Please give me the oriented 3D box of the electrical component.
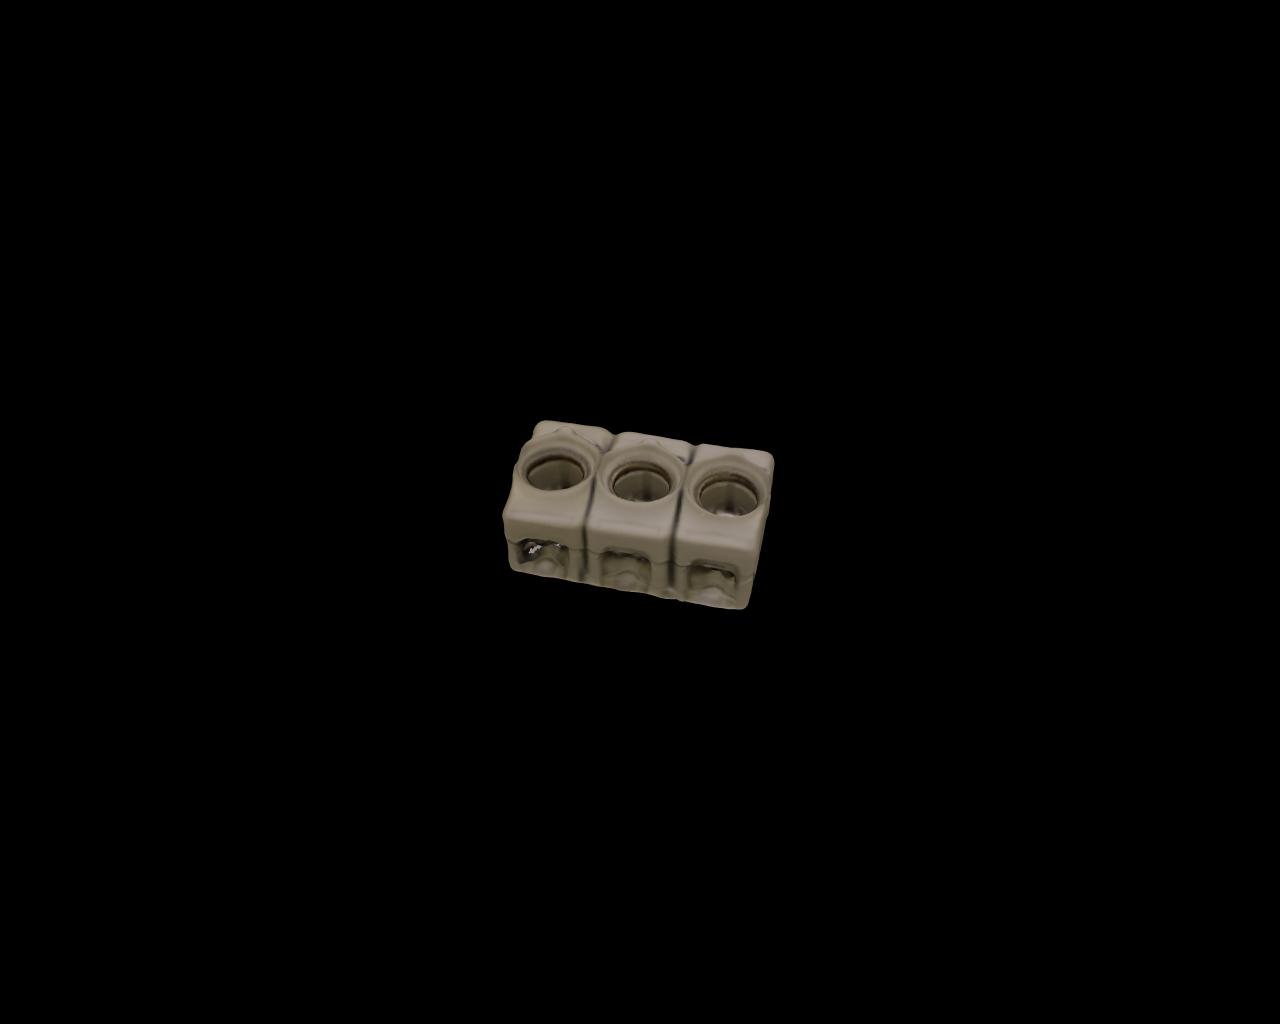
[{"bbox_3d":[0.001,-0.003,0.650,0.150,0.090,0.061,9,-43,8],"label":"electrical component"}]
